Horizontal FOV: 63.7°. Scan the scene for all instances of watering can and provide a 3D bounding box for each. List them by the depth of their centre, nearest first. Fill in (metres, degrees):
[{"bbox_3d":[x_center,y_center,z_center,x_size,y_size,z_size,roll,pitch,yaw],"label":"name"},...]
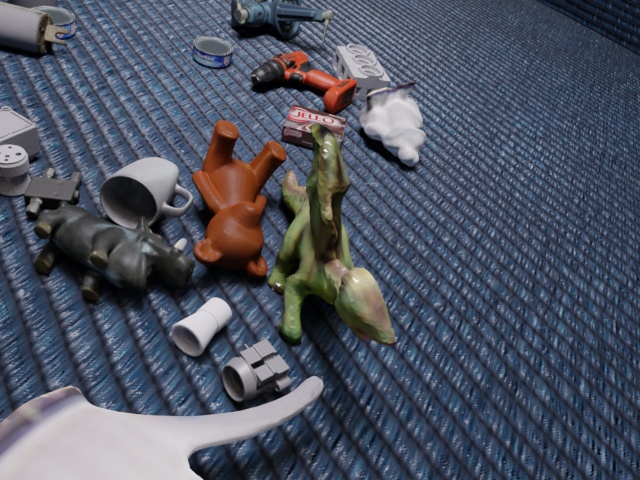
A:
[{"bbox_3d":[-0.156,0.201,0.423,0.225,0.101,0.354,29,43,12],"label":"watering can"}]

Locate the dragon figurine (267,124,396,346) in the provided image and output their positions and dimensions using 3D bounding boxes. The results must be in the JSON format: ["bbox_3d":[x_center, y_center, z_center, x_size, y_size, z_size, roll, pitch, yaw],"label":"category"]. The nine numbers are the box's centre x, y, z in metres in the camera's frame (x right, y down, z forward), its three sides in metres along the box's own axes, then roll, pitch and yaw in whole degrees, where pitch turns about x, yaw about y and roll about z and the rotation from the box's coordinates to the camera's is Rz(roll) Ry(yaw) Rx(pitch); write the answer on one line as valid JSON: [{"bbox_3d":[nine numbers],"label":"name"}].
[{"bbox_3d":[0.002,-0.032,0.643,0.122,0.237,0.420,-3,47,-17],"label":"dragon figurine"}]

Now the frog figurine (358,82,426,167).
[{"bbox_3d":[0.151,-0.216,1.018,0.138,0.121,0.160,-17,87,-45],"label":"frog figurine"}]
